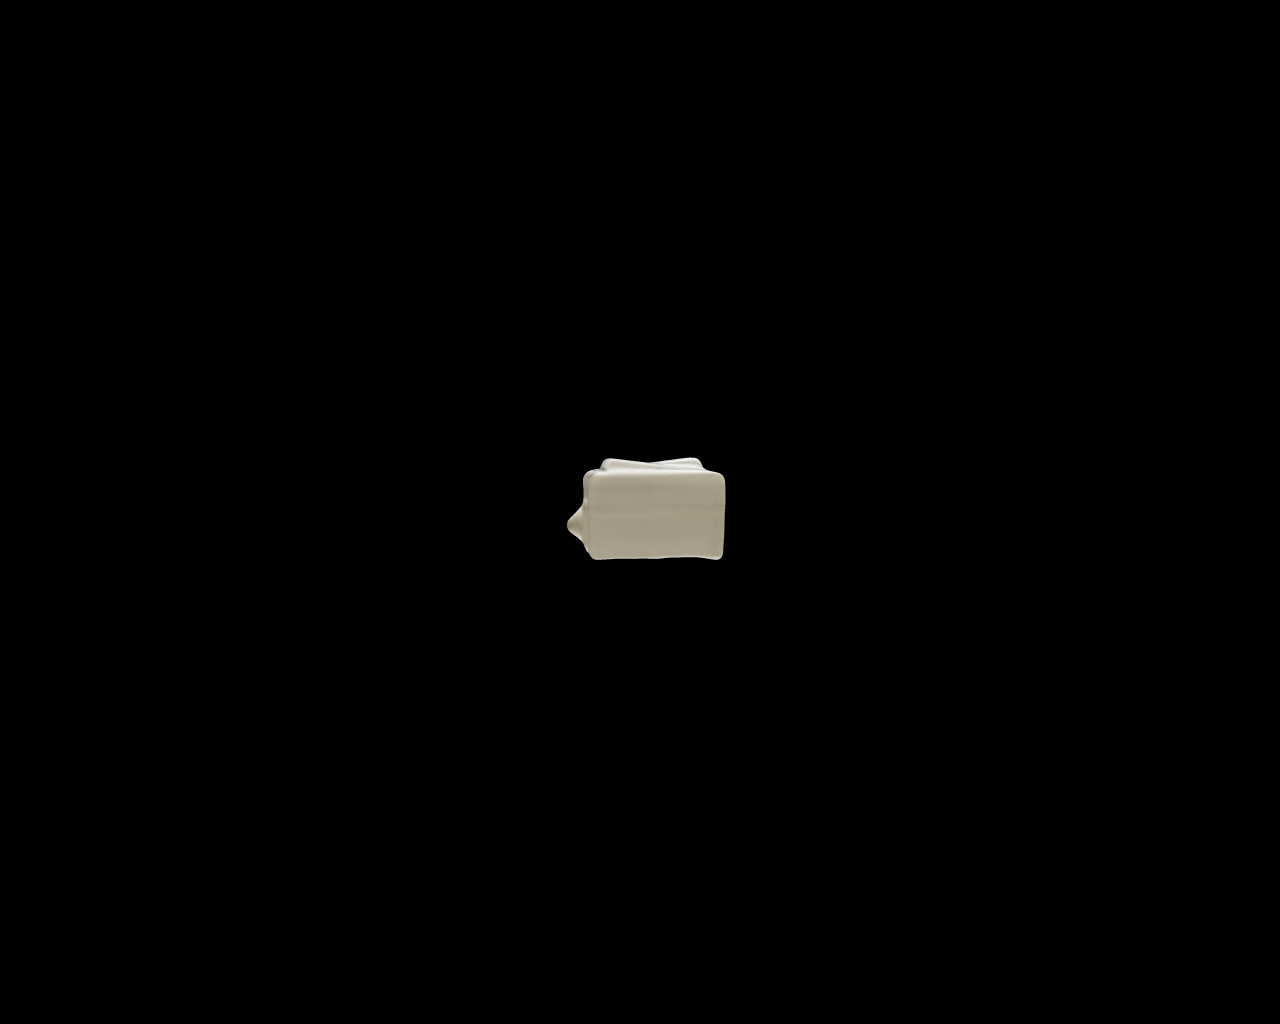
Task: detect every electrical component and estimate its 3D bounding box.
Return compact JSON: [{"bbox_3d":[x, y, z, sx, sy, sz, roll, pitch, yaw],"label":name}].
[{"bbox_3d":[0.001,-0.003,0.650,0.096,0.061,0.062,0,4,-7],"label":"electrical component"}]
